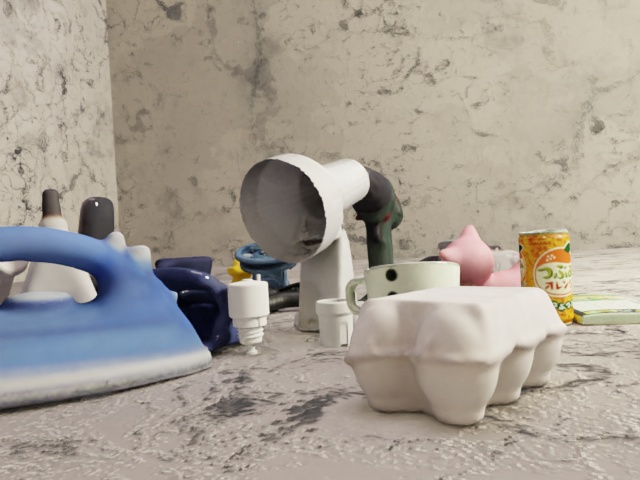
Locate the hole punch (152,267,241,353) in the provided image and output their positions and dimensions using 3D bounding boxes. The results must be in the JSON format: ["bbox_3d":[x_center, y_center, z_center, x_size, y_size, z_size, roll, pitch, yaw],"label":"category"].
[{"bbox_3d":[-0.138,0.072,0.614,0.108,0.091,0.101,-3,0,24],"label":"hole punch"}]

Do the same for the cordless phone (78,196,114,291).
[{"bbox_3d":[-0.312,0.035,0.734,0.094,0.185,0.148,-3,0,15],"label":"cordless phone"}]

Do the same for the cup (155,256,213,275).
[{"bbox_3d":[-0.223,0.075,0.922,0.091,0.095,0.118,-3,0,17],"label":"cup"}]

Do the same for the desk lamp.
[{"bbox_3d":[0.006,0.003,0.701,0.117,0.213,0.204,-3,0,34],"label":"desk lamp"}]

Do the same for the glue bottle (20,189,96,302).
[{"bbox_3d":[-0.250,0.038,0.545,0.078,0.173,0.037,-3,0,-22],"label":"glue bottle"}]

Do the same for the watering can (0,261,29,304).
[{"bbox_3d":[-0.362,0.034,0.576,0.172,0.194,0.101,-3,0,5],"label":"watering can"}]

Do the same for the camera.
[{"bbox_3d":[0.212,0.047,0.861,0.143,0.101,0.136,-3,0,-26],"label":"camera"}]

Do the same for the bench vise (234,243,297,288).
[{"bbox_3d":[-0.106,0.006,1.071,0.122,0.220,0.207,-3,0,-18],"label":"bench vise"}]

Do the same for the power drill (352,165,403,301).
[{"bbox_3d":[0.087,0.000,0.865,0.075,0.208,0.230,-3,0,15],"label":"power drill"}]

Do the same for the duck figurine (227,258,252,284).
[{"bbox_3d":[-0.153,0.076,1.175,0.077,0.086,0.105,-3,0,34],"label":"duck figurine"}]

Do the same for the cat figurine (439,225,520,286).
[{"bbox_3d":[0.203,0.039,0.703,0.128,0.118,0.067,-3,0,-6],"label":"cat figurine"}]

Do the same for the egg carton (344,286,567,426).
[{"bbox_3d":[0.093,0.069,0.384,0.107,0.069,0.151,-3,0,41],"label":"egg carton"}]

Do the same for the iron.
[{"bbox_3d":[-0.219,0.052,0.464,0.259,0.141,0.118,-3,0,-26],"label":"iron"}]
